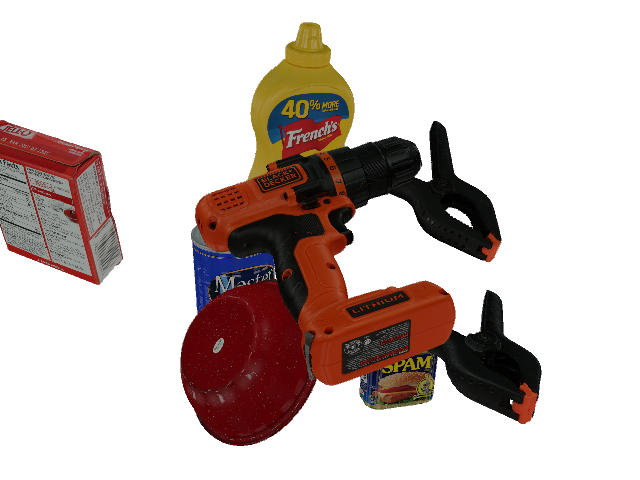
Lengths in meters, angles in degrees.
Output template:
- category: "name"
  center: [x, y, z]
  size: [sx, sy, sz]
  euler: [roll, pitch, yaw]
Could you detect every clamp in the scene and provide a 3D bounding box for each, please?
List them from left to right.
- category: "clamp"
  center: [0.124, -0.053, 1.223]
  size: [0.164, 0.210, 0.036]
  euler: [-15, -38, -27]
- category: "clamp"
  center: [0.143, 0.093, 0.922]
  size: [0.120, 0.039, 0.172]
  euler: [-17, 37, -26]

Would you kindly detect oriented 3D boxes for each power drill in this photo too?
- category: "power drill"
  center: [0.021, 0.005, 0.774]
  size: [0.184, 0.057, 0.188]
  euler: [-21, 47, -14]

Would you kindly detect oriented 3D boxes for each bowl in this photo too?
- category: "bowl"
  center: [-0.076, 0.102, 0.973]
  size: [0.162, 0.162, 0.055]
  euler: [0, -22, 41]

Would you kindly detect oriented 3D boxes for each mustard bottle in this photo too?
- category: "mustard bottle"
  center: [-0.017, -0.106, 0.984]
  size: [0.096, 0.192, 0.058]
  euler: [-5, 29, -20]

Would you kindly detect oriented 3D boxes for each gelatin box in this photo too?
- category: "gelatin box"
  center: [-0.162, -0.023, 0.643]
  size: [0.073, 0.089, 0.030]
  euler: [18, 46, 22]

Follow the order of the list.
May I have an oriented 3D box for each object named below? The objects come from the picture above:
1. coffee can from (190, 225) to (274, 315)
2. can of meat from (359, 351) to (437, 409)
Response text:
- category: "coffee can"
  center: [-0.108, 0.051, 1.344]
  size: [0.103, 0.140, 0.103]
  euler: [-1, 25, 0]
- category: "can of meat"
  center: [0.102, 0.169, 1.395]
  size: [0.102, 0.084, 0.057]
  euler: [-4, 25, -18]
